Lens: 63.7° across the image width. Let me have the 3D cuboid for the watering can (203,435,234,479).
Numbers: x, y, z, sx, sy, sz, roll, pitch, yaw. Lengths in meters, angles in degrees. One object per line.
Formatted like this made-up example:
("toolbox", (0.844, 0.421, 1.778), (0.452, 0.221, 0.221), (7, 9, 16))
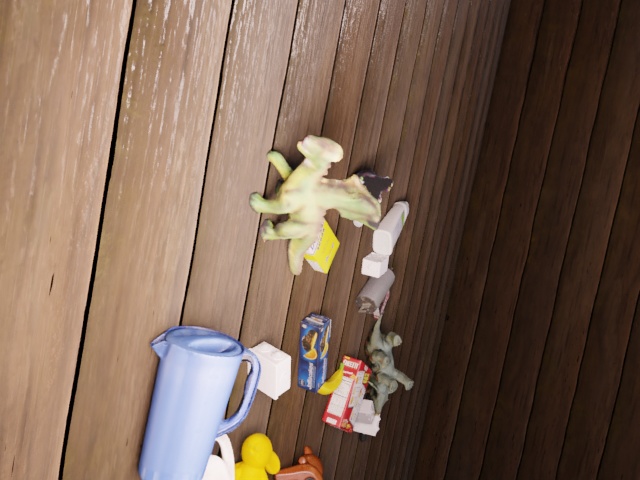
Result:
("watering can", (-0.228, 0.533, 0.944), (0.224, 0.104, 0.348), (4, 87, -65))

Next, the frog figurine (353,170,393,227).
("frog figurine", (0.116, -0.116, 1.439), (0.156, 0.122, 0.140), (-48, -159, 58))

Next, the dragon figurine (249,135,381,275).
("dragon figurine", (0.003, -0.052, 1.034), (0.401, 0.243, 0.125), (73, 34, -44))
